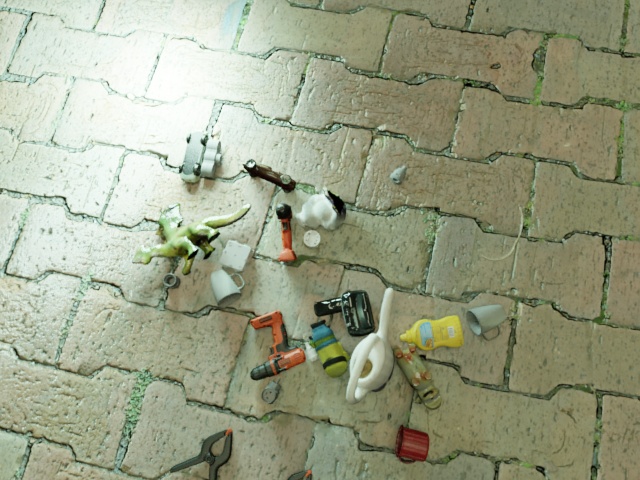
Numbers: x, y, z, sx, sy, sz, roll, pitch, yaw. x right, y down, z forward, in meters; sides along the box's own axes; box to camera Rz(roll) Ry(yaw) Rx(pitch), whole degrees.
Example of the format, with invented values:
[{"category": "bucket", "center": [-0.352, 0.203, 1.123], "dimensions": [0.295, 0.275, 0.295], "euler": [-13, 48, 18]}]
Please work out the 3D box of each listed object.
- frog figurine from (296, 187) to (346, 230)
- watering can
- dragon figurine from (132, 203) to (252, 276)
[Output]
[{"category": "frog figurine", "center": [0.005, -0.088, 1.740], "dimensions": [0.157, 0.124, 0.138], "euler": [-39, 85, 29]}, {"category": "watering can", "center": [0.171, 0.327, 1.544], "dimensions": [0.104, 0.221, 0.351], "euler": [19, 76, 25]}, {"category": "dragon figurine", "center": [-0.449, -0.042, 1.740], "dimensions": [0.245, 0.120, 0.415], "euler": [39, 71, 20]}]
